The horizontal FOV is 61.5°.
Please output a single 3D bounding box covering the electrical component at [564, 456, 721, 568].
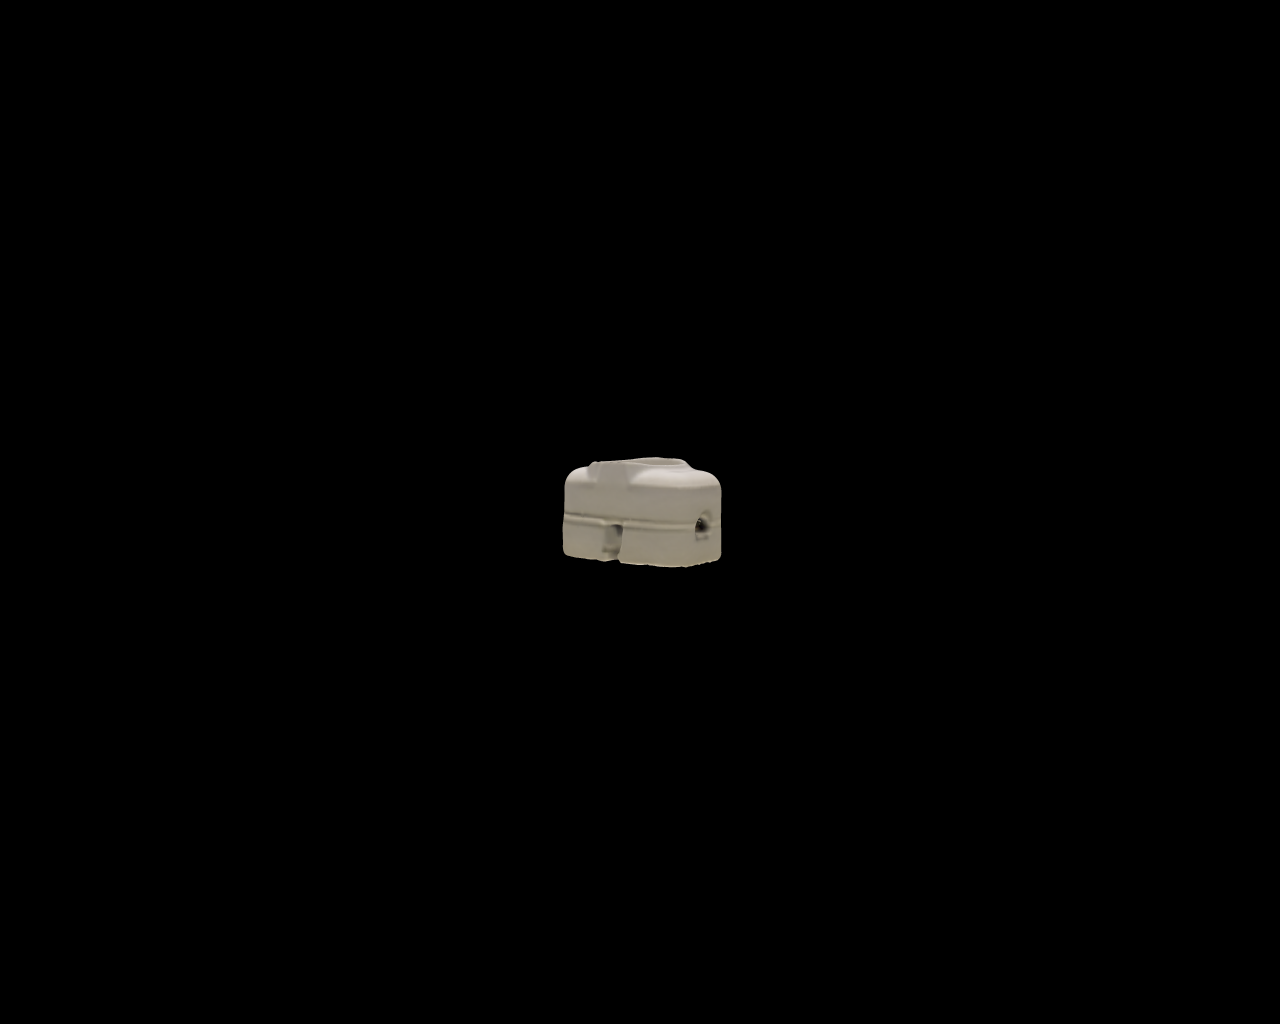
[{"bbox_3d":[0.001,-0.003,0.650,0.095,0.059,0.054,5,8,40],"label":"electrical component"}]
